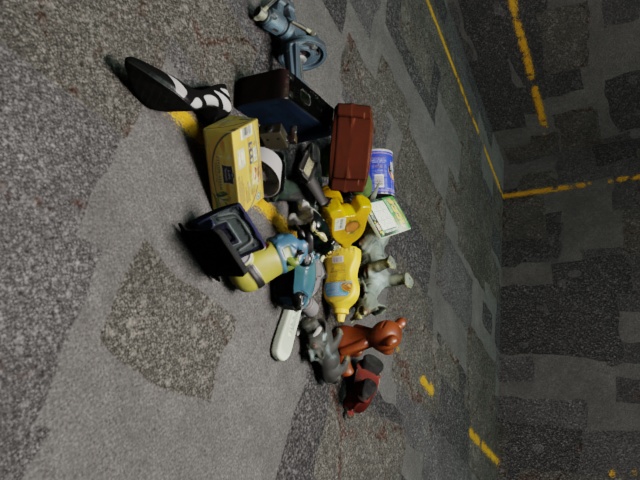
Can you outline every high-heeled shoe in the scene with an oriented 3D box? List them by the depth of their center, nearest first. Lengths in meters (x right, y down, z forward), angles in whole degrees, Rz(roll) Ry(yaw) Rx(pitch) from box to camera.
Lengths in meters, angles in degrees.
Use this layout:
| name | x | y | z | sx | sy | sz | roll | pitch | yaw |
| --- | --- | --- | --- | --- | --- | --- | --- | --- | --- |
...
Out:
| name | x | y | z | sx | sy | sz | roll | pitch | yaw |
| --- | --- | --- | --- | --- | --- | --- | --- | --- | --- |
| high-heeled shoe | -0.242 | -0.283 | 0.964 | 0.248 | 0.086 | 0.145 | 47 | 46 | -56 |

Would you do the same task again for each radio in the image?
| name | x | y | z | sx | sy | sz | roll | pitch | yaw |
| --- | --- | --- | --- | --- | --- | --- | --- | --- | --- |
| radio | -0.071 | -0.296 | 1.212 | 0.229 | 0.131 | 0.073 | 19 | 69 | -57 |

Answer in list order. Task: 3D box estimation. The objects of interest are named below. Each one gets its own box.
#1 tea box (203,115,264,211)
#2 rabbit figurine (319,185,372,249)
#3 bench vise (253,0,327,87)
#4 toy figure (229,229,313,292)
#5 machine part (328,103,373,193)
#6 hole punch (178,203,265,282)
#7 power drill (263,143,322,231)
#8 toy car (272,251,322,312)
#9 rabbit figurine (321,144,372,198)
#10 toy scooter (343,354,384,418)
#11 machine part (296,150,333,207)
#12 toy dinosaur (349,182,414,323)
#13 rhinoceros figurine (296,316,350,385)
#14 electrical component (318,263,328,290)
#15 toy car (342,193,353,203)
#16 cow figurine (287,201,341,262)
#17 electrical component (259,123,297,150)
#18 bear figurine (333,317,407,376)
| name | x | y | z | sx | sy | sz | roll | pitch | yaw |
| --- | --- | --- | --- | --- | --- | --- | --- | --- | --- |
| tea box | -0.164 | -0.143 | 1.035 | 0.098 | 0.068 | 0.169 | -46 | 143 | -54 |
| rabbit figurine | 0.049 | -0.069 | 1.372 | 0.173 | 0.122 | 0.162 | -124 | -159 | -44 |
| bench vise | -0.063 | -0.447 | 1.273 | 0.223 | 0.129 | 0.240 | 23 | 57 | -58 |
| toy figure | -0.097 | 0.040 | 1.075 | 0.180 | 0.082 | 0.089 | -21 | 87 | -22 |
| machine part | 0.070 | -0.215 | 1.265 | 0.201 | 0.087 | 0.201 | -104 | -160 | -81 |
| hole punch | -0.175 | 0.000 | 0.979 | 0.142 | 0.116 | 0.092 | 60 | 44 | -31 |
| power drill | -0.064 | -0.142 | 1.256 | 0.207 | 0.086 | 0.232 | 22 | 67 | -65 |
| toy car | -0.043 | 0.075 | 1.191 | 0.103 | 0.109 | 0.161 | 0 | 88 | -46 |
| rabbit figurine | 0.076 | -0.188 | 1.465 | 0.170 | 0.121 | 0.159 | 54 | 16 | -17 |
| toy scooter | 0.109 | 0.391 | 1.413 | 0.184 | 0.075 | 0.135 | -59 | 174 | -70 |
| machine part | -0.014 | -0.132 | 1.227 | 0.084 | 0.039 | 0.138 | -79 | 149 | -42 |
| toy dinosaur | 0.136 | 0.049 | 1.484 | 0.131 | 0.192 | 0.405 | 31 | 44 | -40 |
| rhinoceros figurine | 0.003 | 0.258 | 1.287 | 0.112 | 0.073 | 0.190 | -45 | 124 | -41 |
| electrical component | -0.032 | 0.087 | 1.281 | 0.119 | 0.048 | 0.074 | -42 | 120 | -57 |
| toy car | 0.122 | -0.092 | 1.579 | 0.202 | 0.053 | 0.089 | 50 | 44 | -37 |
| cow figurine | -0.001 | -0.004 | 1.216 | 0.068 | 0.098 | 0.167 | -43 | 135 | -9 |
| electrical component | -0.102 | -0.231 | 1.185 | 0.078 | 0.102 | 0.045 | 53 | 37 | -56 |
| bear figurine | 0.131 | 0.266 | 1.373 | 0.120 | 0.196 | 0.131 | -56 | 132 | -53 |
